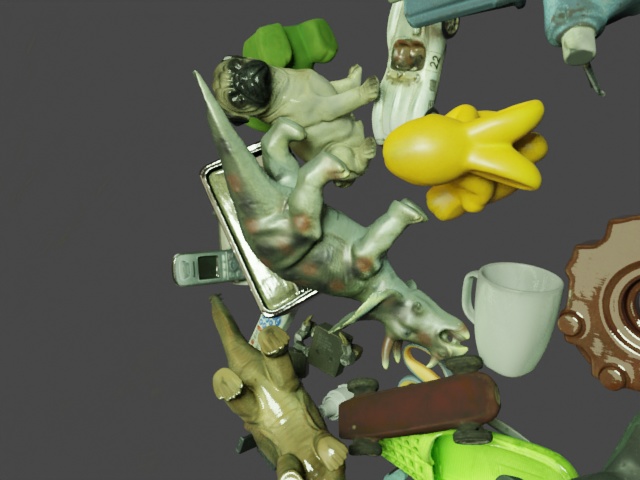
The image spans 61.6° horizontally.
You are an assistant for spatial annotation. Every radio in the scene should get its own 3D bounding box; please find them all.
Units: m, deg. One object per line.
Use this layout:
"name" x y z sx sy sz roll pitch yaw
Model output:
"radio" -0.059 -0.019 0.746 0.131 0.073 0.229 -26 83 3

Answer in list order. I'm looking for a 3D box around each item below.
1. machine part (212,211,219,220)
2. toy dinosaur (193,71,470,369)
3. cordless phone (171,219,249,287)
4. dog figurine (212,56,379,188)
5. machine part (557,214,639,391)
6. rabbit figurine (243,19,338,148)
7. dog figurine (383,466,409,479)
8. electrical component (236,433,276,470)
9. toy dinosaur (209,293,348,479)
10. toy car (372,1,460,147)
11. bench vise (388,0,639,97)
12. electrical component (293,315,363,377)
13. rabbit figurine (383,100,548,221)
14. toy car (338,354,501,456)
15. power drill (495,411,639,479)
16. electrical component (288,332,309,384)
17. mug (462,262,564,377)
"machine part" -0.155 -0.096 0.917 0.084 0.039 0.138 25 111 46
"toy dinosaur" -0.006 -0.003 0.619 0.192 0.405 0.131 -56 11 11
"cordless phone" -0.143 -0.001 0.811 0.089 0.184 0.146 -1 93 48
"dog figurine" -0.035 -0.141 0.672 0.121 0.191 0.172 -126 33 -69
"machine part" 0.305 0.058 0.475 0.180 0.056 0.179 3 95 42
"rabbit figurine" -0.052 -0.202 0.760 0.159 0.121 0.170 -6 104 48
"dog figurine" 0.104 0.415 0.663 0.191 0.108 0.219 -48 64 34
"electrical component" -0.062 0.297 0.801 0.048 0.119 0.074 37 115 36
"toy dinosaur" -0.063 0.207 0.693 0.472 0.105 0.198 56 166 36
"toy car" 0.110 -0.202 0.640 0.074 0.056 0.201 21 107 41
"bench vise" 0.179 -0.249 0.514 0.241 0.128 0.223 -6 82 27
"electrical component" 0.008 0.151 0.765 0.102 0.045 0.078 30 108 26
"rabbit figurine" 0.143 -0.080 0.540 0.163 0.173 0.121 5 93 48
"toy car" 0.104 0.187 0.594 0.202 0.053 0.089 -26 55 36
"power drill" 0.224 0.239 0.449 0.086 0.207 0.231 -123 41 -51
"electrical component" -0.049 0.187 0.829 0.063 0.021 0.094 3 98 15
"mug" 0.194 0.083 0.570 0.110 0.081 0.107 19 114 47
